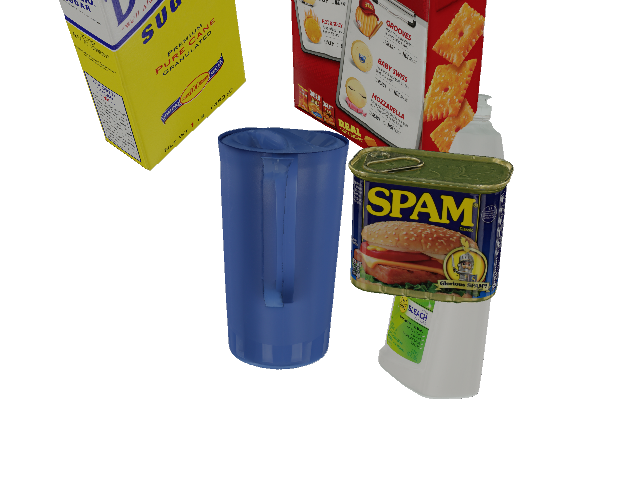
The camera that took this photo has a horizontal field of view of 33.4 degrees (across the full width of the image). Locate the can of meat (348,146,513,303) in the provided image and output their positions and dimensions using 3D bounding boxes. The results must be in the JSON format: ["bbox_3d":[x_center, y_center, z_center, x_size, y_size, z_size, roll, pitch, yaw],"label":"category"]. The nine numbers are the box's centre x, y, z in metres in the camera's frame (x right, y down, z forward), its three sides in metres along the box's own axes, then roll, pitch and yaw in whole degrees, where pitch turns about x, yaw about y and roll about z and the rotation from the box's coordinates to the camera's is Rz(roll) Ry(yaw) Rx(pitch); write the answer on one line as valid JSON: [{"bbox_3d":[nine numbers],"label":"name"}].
[{"bbox_3d":[0.069,-0.010,0.691,0.102,0.084,0.057,7,24,14],"label":"can of meat"}]

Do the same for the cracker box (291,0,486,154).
[{"bbox_3d":[0.052,-0.177,0.852,0.072,0.214,0.164,-27,45,-30],"label":"cracker box"}]

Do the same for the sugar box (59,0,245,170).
[{"bbox_3d":[-0.091,-0.126,0.594,0.048,0.093,0.176,35,-23,17],"label":"sugar box"}]

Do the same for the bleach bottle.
[{"bbox_3d":[0.108,0.001,0.901,0.068,0.251,0.103,1,14,-24],"label":"bleach bottle"}]

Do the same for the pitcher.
[{"bbox_3d":[-0.042,0.009,1.104,0.148,0.243,0.145,-14,23,-42],"label":"pitcher"}]
